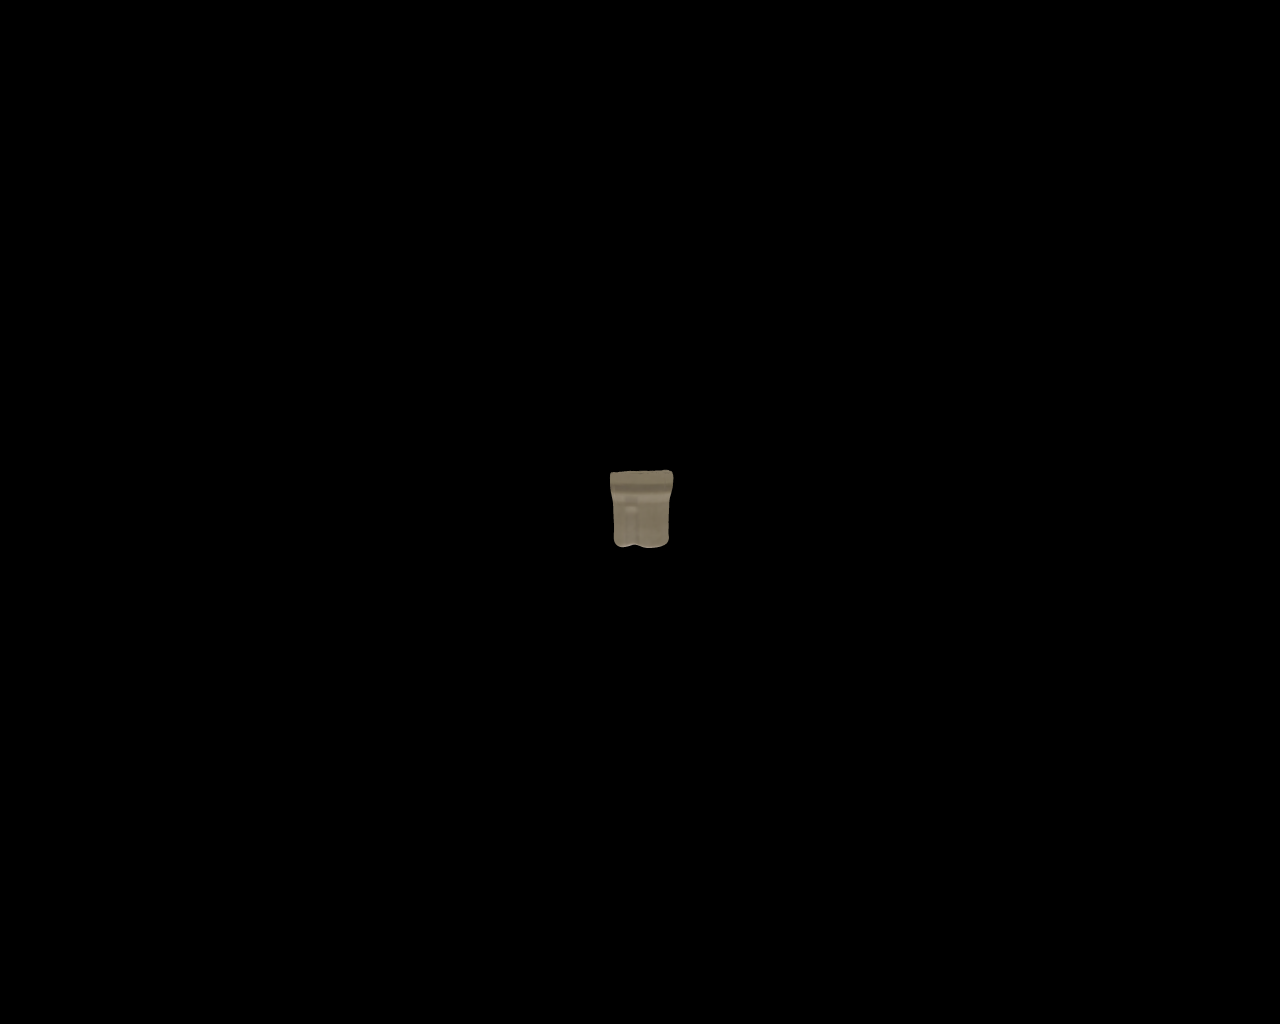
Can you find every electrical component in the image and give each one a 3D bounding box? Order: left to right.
[{"bbox_3d":[0.001,-0.003,0.650,0.040,0.046,0.040,0,4,0],"label":"electrical component"}]
